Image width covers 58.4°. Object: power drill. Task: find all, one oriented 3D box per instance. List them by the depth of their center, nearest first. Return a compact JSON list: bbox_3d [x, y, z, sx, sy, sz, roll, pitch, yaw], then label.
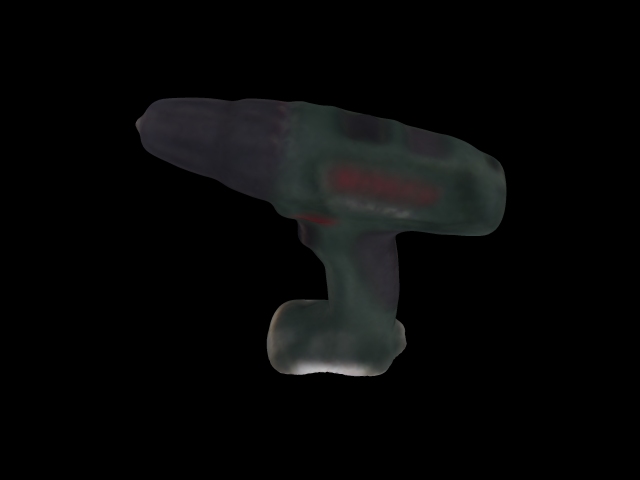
[{"bbox_3d":[0.004,0.001,0.400,0.229,0.208,0.075,0,39,0],"label":"power drill"}]
